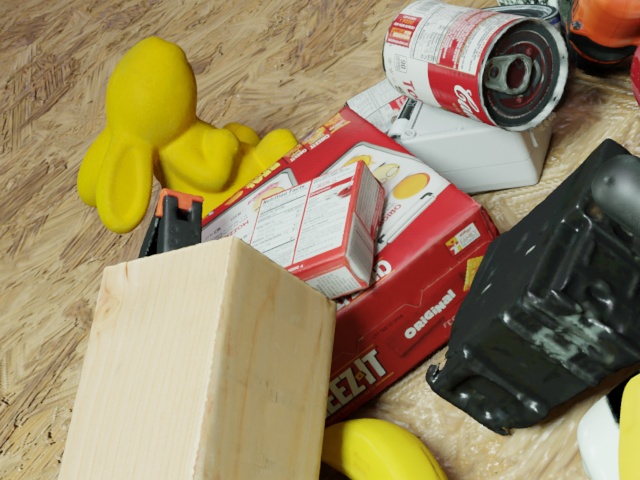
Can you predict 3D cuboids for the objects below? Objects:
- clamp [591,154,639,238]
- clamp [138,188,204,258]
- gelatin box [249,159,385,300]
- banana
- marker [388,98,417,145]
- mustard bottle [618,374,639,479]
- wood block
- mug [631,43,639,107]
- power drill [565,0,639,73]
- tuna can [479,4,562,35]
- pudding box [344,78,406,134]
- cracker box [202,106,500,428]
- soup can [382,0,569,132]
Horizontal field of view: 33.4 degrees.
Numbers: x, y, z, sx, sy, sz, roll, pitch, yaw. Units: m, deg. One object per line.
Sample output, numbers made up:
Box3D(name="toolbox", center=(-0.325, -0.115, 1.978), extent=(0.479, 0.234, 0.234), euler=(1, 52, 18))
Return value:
Box3D(name="clamp", center=(0.214, 0.044, 0.397), extent=(0.036, 0.164, 0.210), euler=(-60, 43, 22))
Box3D(name="clamp", center=(-0.110, 0.055, 0.691), extent=(0.120, 0.039, 0.171), euler=(-7, 69, 60))
Box3D(name="gelatin box", center=(-0.004, 0.001, 0.608), extent=(0.073, 0.030, 0.089), euler=(-22, 33, 26))
Box3D(name="banana", center=(0.037, 0.137, 0.502), extent=(0.070, 0.037, 0.198), euler=(-50, 26, 7))
Box3D(name="marker", center=(0.075, -0.108, 0.769), extent=(0.020, 0.020, 0.121), euler=(-10, 38, 37))
Box3D(name="mustard bottle", center=(0.132, 0.135, 0.315), extent=(0.096, 0.058, 0.191), euler=(-9, 68, 49))
Box3D(name="wood block", center=(-0.061, 0.116, 0.502), extent=(0.091, 0.090, 0.206), euler=(-14, 57, 35))
Box3D(name="mug", center=(0.231, -0.083, 0.587), extent=(0.117, 0.093, 0.081), euler=(2, 29, 1))
Box3D(name="power drill", center=(0.200, -0.206, 0.678), extent=(0.057, 0.187, 0.184), euler=(12, -2, 6))
Box3D(name="tuna can", center=(0.127, -0.141, 0.749), extent=(0.086, 0.034, 0.086), euler=(-8, 21, 3))
Box3D(name="pudding box", center=(0.080, -0.104, 0.819), extent=(0.113, 0.039, 0.090), euler=(-29, 29, 7))
Box3D(name="cracker box", center=(0.006, 0.014, 0.683), extent=(0.164, 0.072, 0.214), euler=(-38, 29, -2))
Box3D(name="soup can", center=(0.094, -0.111, 0.663), extent=(0.068, 0.068, 0.102), euler=(-42, 35, -14))
